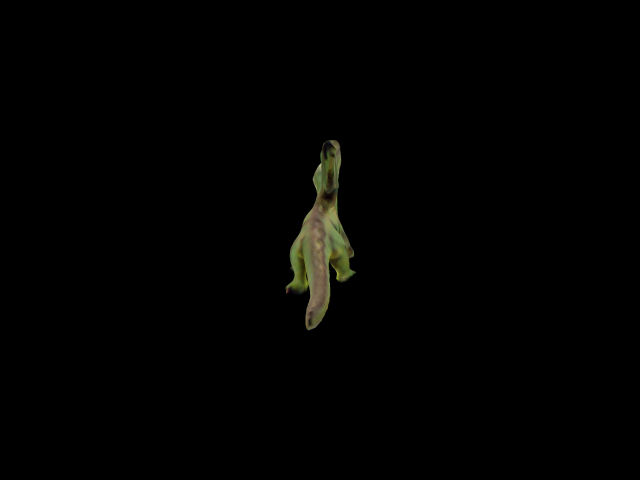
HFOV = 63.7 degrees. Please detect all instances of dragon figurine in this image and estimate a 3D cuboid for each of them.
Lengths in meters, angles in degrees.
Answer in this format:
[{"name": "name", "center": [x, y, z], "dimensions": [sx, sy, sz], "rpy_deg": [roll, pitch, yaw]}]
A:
[{"name": "dragon figurine", "center": [0.003, -0.043, 0.850], "dimensions": [0.122, 0.240, 0.415], "rpy_deg": [0, 15, 0]}]
